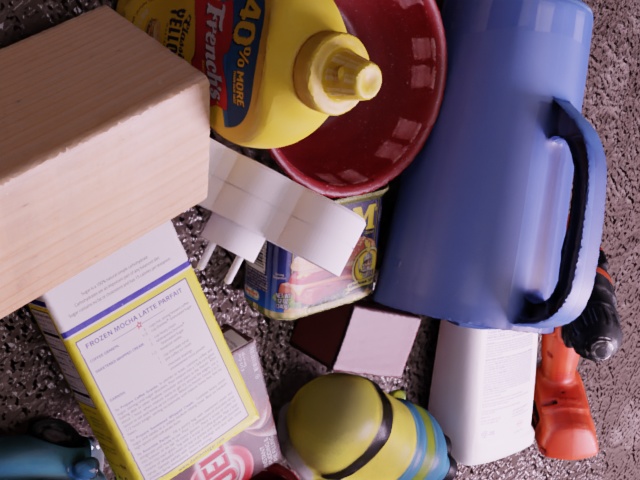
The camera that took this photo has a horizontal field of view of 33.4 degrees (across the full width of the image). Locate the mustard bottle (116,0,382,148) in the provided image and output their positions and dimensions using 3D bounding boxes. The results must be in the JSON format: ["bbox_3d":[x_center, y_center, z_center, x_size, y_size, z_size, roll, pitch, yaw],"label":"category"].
[{"bbox_3d":[-0.039,-0.100,0.573,0.058,0.192,0.096,0,105,-43],"label":"mustard bottle"}]

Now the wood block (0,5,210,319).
[{"bbox_3d":[-0.162,-0.029,0.540,0.205,0.091,0.090,-34,148,-33],"label":"wood block"}]

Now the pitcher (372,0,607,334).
[{"bbox_3d":[0.130,-0.056,0.765,0.145,0.149,0.243,-6,106,-80],"label":"pitcher"}]

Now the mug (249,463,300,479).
[{"bbox_3d":[-0.050,0.228,0.780,0.117,0.093,0.081,-26,133,1],"label":"mug"}]

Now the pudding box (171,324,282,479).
[{"bbox_3d":[-0.080,0.126,0.738,0.089,0.039,0.113,-29,124,-29],"label":"pudding box"}]

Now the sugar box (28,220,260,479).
[{"bbox_3d":[-0.113,0.055,0.645,0.093,0.048,0.176,-31,106,-29],"label":"sugar box"}]

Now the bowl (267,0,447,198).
[{"bbox_3d":[0.008,-0.112,0.701,0.161,0.055,0.162,-12,110,-35],"label":"bowl"}]

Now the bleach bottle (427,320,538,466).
[{"bbox_3d":[0.147,0.058,0.898,0.102,0.068,0.251,-9,110,-42],"label":"bleach bottle"}]

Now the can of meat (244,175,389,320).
[{"bbox_3d":[-0.005,0.001,0.742,0.101,0.058,0.084,-13,118,-37],"label":"can of meat"}]

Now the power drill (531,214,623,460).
[{"bbox_3d":[0.216,0.095,0.913,0.057,0.184,0.188,1,121,3],"label":"power drill"}]

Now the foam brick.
[{"bbox_3d":[0.027,0.068,0.800,0.078,0.053,0.051,13,98,-44],"label":"foam brick"}]
